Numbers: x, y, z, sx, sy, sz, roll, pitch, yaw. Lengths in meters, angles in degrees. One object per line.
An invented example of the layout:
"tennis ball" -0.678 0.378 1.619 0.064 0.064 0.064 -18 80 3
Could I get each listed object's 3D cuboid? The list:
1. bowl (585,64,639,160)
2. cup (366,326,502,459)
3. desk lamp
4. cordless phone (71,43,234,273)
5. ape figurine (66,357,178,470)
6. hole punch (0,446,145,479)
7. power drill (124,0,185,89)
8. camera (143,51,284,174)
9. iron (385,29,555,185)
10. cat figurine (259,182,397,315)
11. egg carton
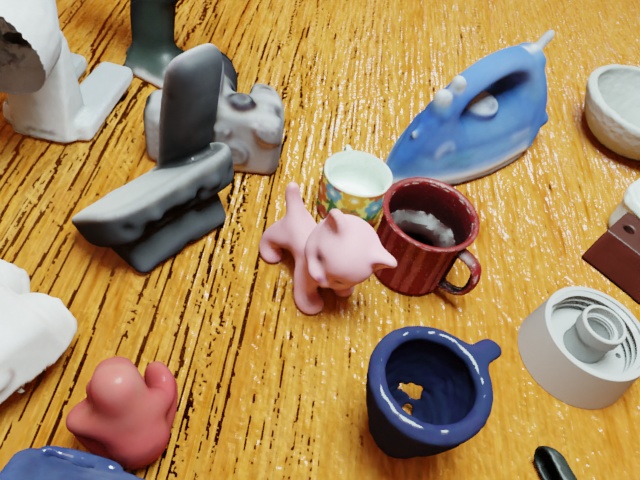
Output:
"bowl" 0.427 -0.161 0.776 0.167 0.075 0.167 7 49 -8
"cup" 0.082 0.121 0.441 0.118 0.095 0.091 -22 58 -28
"desk lamp" -0.273 -0.197 0.544 0.118 0.213 0.203 14 49 -1
"cordless phone" -0.142 -0.075 0.492 0.094 0.185 0.148 34 51 16
"ape figurine" -0.136 0.113 0.398 0.078 0.092 0.076 -10 53 -21
"hole punch" -0.156 0.175 0.341 0.108 0.091 0.101 16 49 0
"power drill" -0.166 -0.274 0.638 0.229 0.208 0.076 28 50 10
"camera" -0.110 -0.154 0.623 0.143 0.101 0.136 5 50 -9
"iron" 0.178 -0.156 0.667 0.259 0.141 0.118 -30 62 -32
"cat figurine" 0.005 0.002 0.508 0.067 0.118 0.127 -24 60 -29
"egg carton" -0.260 0.082 0.408 0.107 0.069 0.150 33 51 14
